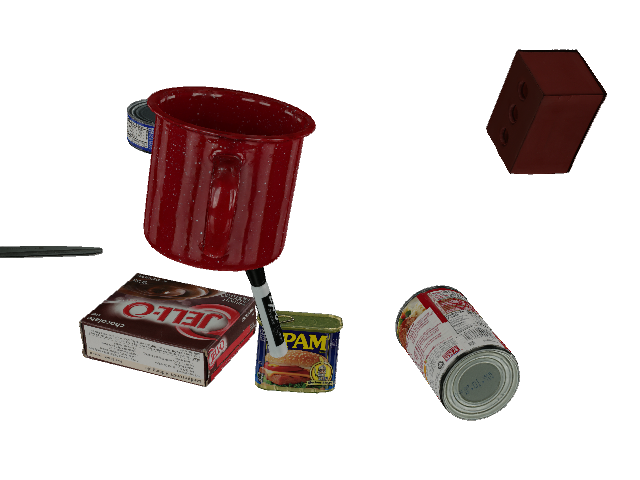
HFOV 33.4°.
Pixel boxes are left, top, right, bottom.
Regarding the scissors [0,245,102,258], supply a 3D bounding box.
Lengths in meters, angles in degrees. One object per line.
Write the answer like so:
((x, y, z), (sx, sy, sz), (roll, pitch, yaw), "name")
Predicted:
((-0.289, 0.017, 0.872), (0.202, 0.016, 0.096), (5, 23, 5), "scissors")

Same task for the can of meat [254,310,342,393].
((-0.028, 0.133, 1.271), (0.102, 0.084, 0.057), (4, 13, -2), "can of meat")

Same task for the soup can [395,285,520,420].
((0.109, 0.089, 0.856), (0.068, 0.068, 0.102), (0, 25, -18), "soup can")

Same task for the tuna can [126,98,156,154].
((-0.151, -0.114, 1.070), (0.086, 0.034, 0.086), (5, 25, -3), "tuna can")

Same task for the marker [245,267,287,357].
((-0.055, 0.067, 1.071), (0.020, 0.121, 0.020), (-9, 34, 6), "marker")

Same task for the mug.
((-0.054, -0.030, 0.588), (0.093, 0.081, 0.117), (7, 22, -9), "mug")

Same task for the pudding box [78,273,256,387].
((-0.119, 0.069, 0.847), (0.114, 0.039, 0.090), (9, 25, 20), "pudding box")

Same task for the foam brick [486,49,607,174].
((0.162, -0.093, 0.773), (0.051, 0.053, 0.078), (-5, -42, -18), "foam brick")
